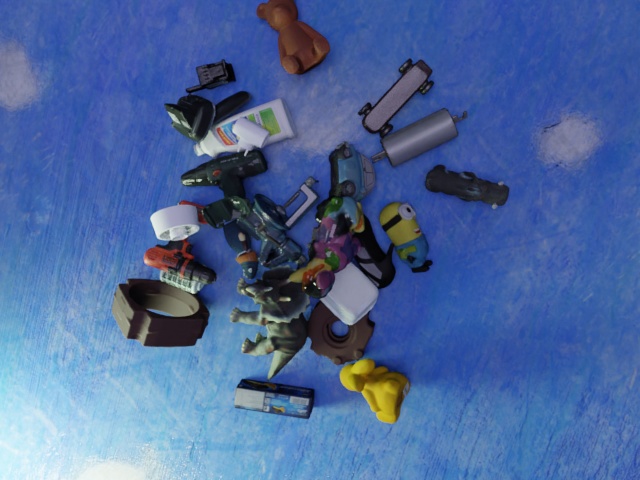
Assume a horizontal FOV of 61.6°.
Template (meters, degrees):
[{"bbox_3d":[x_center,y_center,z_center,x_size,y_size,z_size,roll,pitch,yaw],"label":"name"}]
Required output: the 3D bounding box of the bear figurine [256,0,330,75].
[{"bbox_3d":[-0.066,-0.489,1.247,0.120,0.132,0.195,-27,99,5],"label":"bear figurine"}]

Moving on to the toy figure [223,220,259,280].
[{"bbox_3d":[-0.194,0.024,1.355,0.058,0.064,0.154,-25,92,-3],"label":"toy figure"}]

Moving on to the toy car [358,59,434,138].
[{"bbox_3d":[0.180,-0.335,1.271,0.089,0.053,0.202,42,104,-4],"label":"toy car"}]

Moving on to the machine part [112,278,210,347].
[{"bbox_3d":[-0.390,0.177,1.312,0.201,0.201,0.087,37,113,47],"label":"machine part"}]

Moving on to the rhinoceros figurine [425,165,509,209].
[{"bbox_3d":[0.342,-0.127,1.249,0.190,0.112,0.073,17,97,13],"label":"rhinoceros figurine"}]

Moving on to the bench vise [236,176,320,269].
[{"bbox_3d":[-0.081,-0.048,1.307,0.223,0.129,0.240,44,104,-2],"label":"bench vise"}]

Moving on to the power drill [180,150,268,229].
[{"bbox_3d":[-0.236,-0.122,1.287,0.232,0.207,0.085,-18,128,9],"label":"power drill"}]

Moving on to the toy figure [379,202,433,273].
[{"bbox_3d":[0.207,-0.006,1.295,0.089,0.082,0.180,-22,96,7],"label":"toy figure"}]

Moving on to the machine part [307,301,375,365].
[{"bbox_3d":[0.050,0.224,1.354,0.179,0.056,0.179,1,96,7],"label":"machine part"}]

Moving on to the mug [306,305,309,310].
[{"bbox_3d":[-0.071,0.137,1.344,0.109,0.081,0.107,-35,103,30],"label":"mug"}]

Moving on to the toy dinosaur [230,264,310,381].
[{"bbox_3d":[-0.095,0.205,1.285,0.192,0.131,0.404,0,133,19],"label":"toy dinosaur"}]

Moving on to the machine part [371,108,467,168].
[{"bbox_3d":[0.233,-0.240,1.265,0.243,0.079,0.079,-26,93,8],"label":"machine part"}]

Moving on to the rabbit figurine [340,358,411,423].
[{"bbox_3d":[0.120,0.356,1.319,0.173,0.162,0.122,18,72,31],"label":"rabbit figurine"}]

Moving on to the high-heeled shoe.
[{"bbox_3d":[0.085,0.016,1.334,0.249,0.086,0.145,33,132,20],"label":"high-heeled shoe"}]

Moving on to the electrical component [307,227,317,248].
[{"bbox_3d":[-0.003,-0.004,1.314,0.021,0.094,0.063,12,100,26],"label":"electrical component"}]

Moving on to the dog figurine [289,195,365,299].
[{"bbox_3d":[0.015,0.021,1.183,0.109,0.219,0.191,14,125,18],"label":"dog figurine"}]

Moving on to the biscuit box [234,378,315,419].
[{"bbox_3d":[-0.117,0.410,1.393,0.203,0.063,0.059,7,97,5],"label":"biscuit box"}]

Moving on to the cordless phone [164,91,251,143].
[{"bbox_3d":[-0.271,-0.326,1.316,0.184,0.147,0.088,-37,130,-20],"label":"cordless phone"}]

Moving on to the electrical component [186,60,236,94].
[{"bbox_3d":[-0.272,-0.395,1.309,0.119,0.075,0.047,-13,96,11],"label":"electrical component"}]

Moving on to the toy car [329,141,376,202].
[{"bbox_3d":[0.079,-0.151,1.290,0.103,0.109,0.161,0,85,-18],"label":"toy car"}]
